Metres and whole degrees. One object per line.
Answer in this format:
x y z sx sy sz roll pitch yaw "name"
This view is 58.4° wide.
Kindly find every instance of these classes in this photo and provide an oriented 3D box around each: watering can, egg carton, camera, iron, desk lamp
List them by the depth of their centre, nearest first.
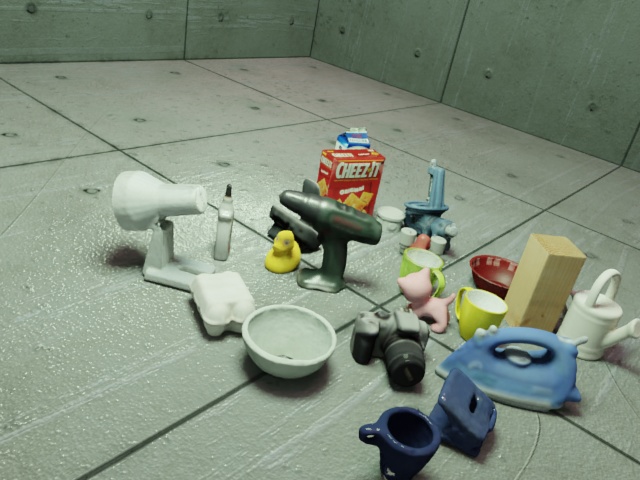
0.137 0.192 1.047 0.143 0.101 0.136 8 27 -7 "camera"
0.353 0.213 1.047 0.258 0.141 0.118 11 27 -2 "iron"
-0.186 0.118 1.095 0.107 0.069 0.150 -4 31 -28 "egg carton"
-0.312 -0.026 1.164 0.203 0.213 0.118 14 27 5 "desk lamp"
0.585 0.151 1.201 0.172 0.194 0.101 26 31 27 "watering can"

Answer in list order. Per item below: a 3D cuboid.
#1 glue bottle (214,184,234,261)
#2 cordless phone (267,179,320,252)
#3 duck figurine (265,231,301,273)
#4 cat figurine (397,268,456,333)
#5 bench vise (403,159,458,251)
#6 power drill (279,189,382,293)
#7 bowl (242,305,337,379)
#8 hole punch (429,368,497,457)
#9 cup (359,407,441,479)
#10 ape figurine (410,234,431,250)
-0.212 -0.045 1.283 0.037 0.173 0.078 7 28 -9 "glue bottle"
-0.052 -0.075 1.391 0.147 0.185 0.094 31 33 34 "cordless phone"
-0.080 0.018 1.310 0.077 0.086 0.105 23 29 21 "duck figurine"
0.221 0.118 1.204 0.127 0.118 0.067 18 28 13 "cat figurine"
0.316 -0.091 1.528 0.122 0.220 0.206 -13 36 -39 "bench vise"
0.011 0.004 1.238 0.229 0.208 0.075 9 27 -5 "power drill"
-0.058 0.189 1.004 0.167 0.075 0.167 9 27 -5 "bowl"
0.238 0.277 0.935 0.101 0.091 0.109 21 29 18 "hole punch"
0.107 0.304 0.826 0.118 0.095 0.091 6 28 -10 "cup"
0.249 0.029 1.414 0.076 0.092 0.077 -4 31 -28 "ape figurine"
